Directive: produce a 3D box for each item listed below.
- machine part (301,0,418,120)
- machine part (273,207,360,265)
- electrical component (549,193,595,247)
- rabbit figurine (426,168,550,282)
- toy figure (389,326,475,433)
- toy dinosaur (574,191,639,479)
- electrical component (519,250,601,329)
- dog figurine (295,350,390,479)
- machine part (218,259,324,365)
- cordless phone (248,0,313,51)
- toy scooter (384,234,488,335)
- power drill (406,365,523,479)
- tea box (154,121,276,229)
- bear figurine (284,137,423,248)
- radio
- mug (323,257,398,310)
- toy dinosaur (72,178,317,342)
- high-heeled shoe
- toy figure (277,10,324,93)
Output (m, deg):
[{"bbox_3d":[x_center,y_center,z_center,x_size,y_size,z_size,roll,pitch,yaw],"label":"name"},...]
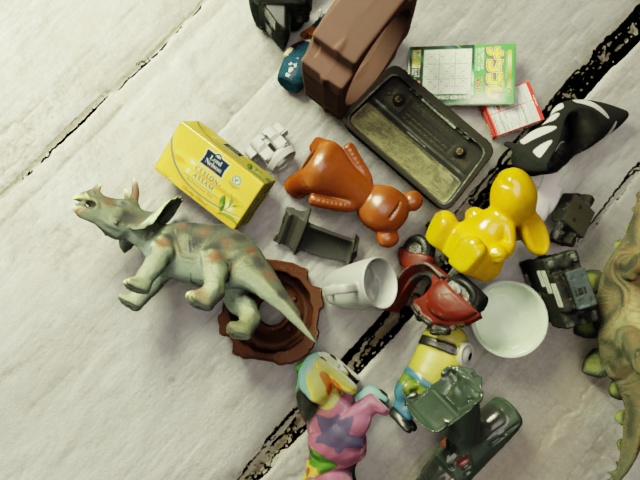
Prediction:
[{"bbox_3d":[0.059,-0.307,0.846,0.087,0.201,0.201,35,86,5],"label":"machine part"},{"bbox_3d":[-0.002,-0.003,0.886,0.139,0.039,0.084,22,118,-6],"label":"machine part"},{"bbox_3d":[0.411,-0.034,0.884,0.078,0.045,0.102,26,82,-25],"label":"electrical component"},{"bbox_3d":[0.277,-0.022,0.821,0.162,0.122,0.173,22,105,-21],"label":"rabbit figurine"},{"bbox_3d":[0.173,0.213,0.854,0.089,0.082,0.180,37,88,1],"label":"toy figure"},{"bbox_3d":[0.468,0.146,0.801,0.105,0.198,0.471,7,84,0],"label":"toy dinosaur"},{"bbox_3d":[0.377,0.077,0.841,0.058,0.134,0.115,-19,87,-1],"label":"electrical component"},{"bbox_3d":[0.003,0.306,0.832,0.191,0.108,0.219,35,88,2],"label":"dog figurine"},{"bbox_3d":[-0.078,0.115,0.875,0.179,0.056,0.179,0,83,1],"label":"machine part"},{"bbox_3d":[-0.028,-0.418,0.884,0.184,0.146,0.088,-44,94,-2],"label":"cordless phone"},{"bbox_3d":[0.167,0.087,0.853,0.135,0.075,0.184,-48,50,8],"label":"toy scooter"},{"bbox_3d":[0.196,0.298,0.802,0.232,0.086,0.207,-34,122,-10],"label":"power drill"},{"bbox_3d":[-0.170,-0.107,0.878,0.170,0.068,0.098,36,109,5],"label":"tea box"},{"bbox_3d":[0.057,-0.079,0.881,0.196,0.132,0.120,31,86,-15],"label":"bear figurine"},{"bbox_3d":[0.162,-0.168,0.887,0.229,0.073,0.131,42,96,3],"label":"radio"},{"bbox_3d":[0.050,0.077,0.846,0.109,0.107,0.080,-13,88,-43],"label":"mug"},{"bbox_3d":[-0.174,0.029,0.816,0.405,0.131,0.192,16,60,7],"label":"toy dinosaur"},{"bbox_3d":[0.411,-0.162,0.849,0.249,0.145,0.086,-18,114,-4],"label":"high-heeled shoe"},{"bbox_3d":[-0.017,-0.325,0.920,0.058,0.064,0.154,23,77,40],"label":"toy figure"}]
